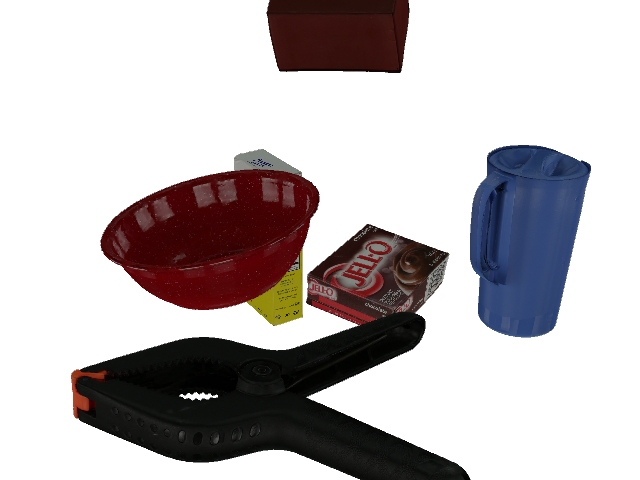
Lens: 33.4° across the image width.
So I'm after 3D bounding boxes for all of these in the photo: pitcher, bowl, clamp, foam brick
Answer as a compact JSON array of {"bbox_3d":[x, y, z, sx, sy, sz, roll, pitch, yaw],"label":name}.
[{"bbox_3d":[0.267,0.005,1.418,0.149,0.243,0.145,5,24,4],"label":"pitcher"},{"bbox_3d":[-0.075,0.004,0.782,0.162,0.055,0.162,-10,26,5],"label":"bowl"},{"bbox_3d":[-0.027,0.081,0.586,0.210,0.036,0.164,4,25,2],"label":"clamp"},{"bbox_3d":[0.012,-0.137,0.642,0.078,0.053,0.051,2,-32,13],"label":"foam brick"}]

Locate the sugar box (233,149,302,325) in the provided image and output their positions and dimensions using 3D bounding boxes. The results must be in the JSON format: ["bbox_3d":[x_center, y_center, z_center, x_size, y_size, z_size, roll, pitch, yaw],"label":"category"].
[{"bbox_3d":[-0.058,-0.004,1.188,0.048,0.176,0.093,-16,27,-26],"label":"sugar box"}]

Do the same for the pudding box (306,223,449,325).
[{"bbox_3d":[0.053,0.035,0.980,0.090,0.039,0.113,22,34,24],"label":"pudding box"}]
